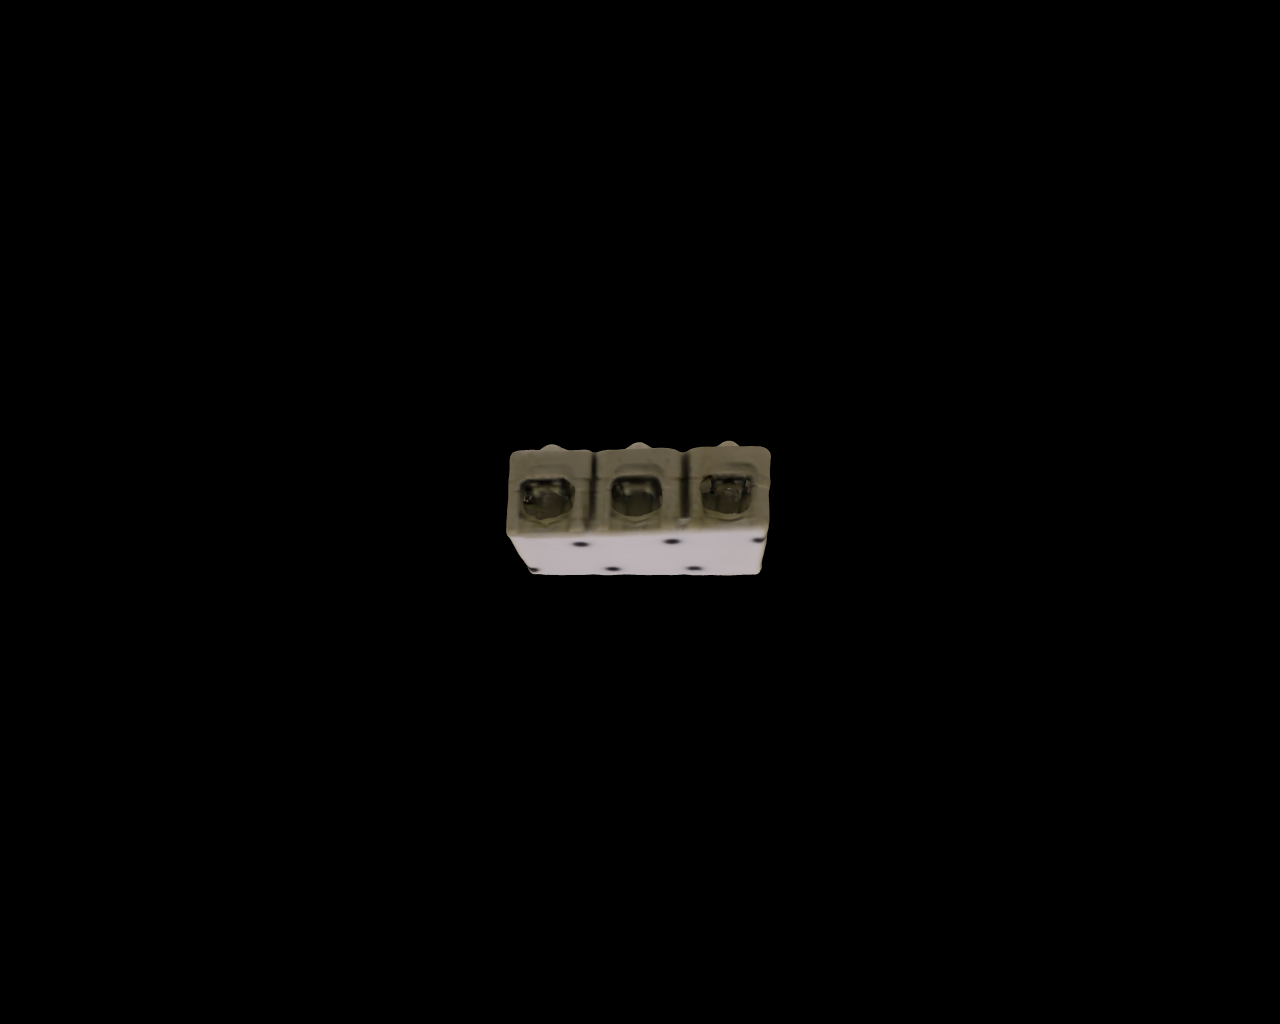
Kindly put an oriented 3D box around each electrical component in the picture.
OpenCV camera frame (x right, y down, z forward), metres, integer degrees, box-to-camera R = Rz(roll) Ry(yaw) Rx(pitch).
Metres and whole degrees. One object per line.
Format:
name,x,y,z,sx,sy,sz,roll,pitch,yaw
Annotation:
electrical component,0.001,-0.003,0.650,0.150,0.062,0.089,-1,-19,2
